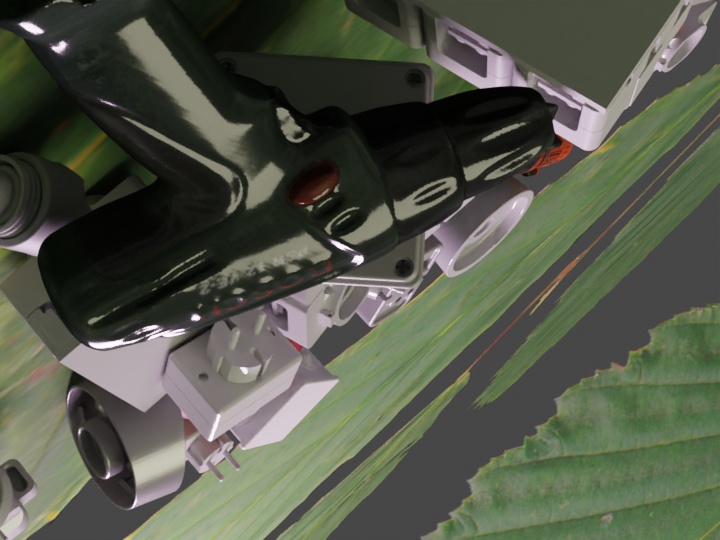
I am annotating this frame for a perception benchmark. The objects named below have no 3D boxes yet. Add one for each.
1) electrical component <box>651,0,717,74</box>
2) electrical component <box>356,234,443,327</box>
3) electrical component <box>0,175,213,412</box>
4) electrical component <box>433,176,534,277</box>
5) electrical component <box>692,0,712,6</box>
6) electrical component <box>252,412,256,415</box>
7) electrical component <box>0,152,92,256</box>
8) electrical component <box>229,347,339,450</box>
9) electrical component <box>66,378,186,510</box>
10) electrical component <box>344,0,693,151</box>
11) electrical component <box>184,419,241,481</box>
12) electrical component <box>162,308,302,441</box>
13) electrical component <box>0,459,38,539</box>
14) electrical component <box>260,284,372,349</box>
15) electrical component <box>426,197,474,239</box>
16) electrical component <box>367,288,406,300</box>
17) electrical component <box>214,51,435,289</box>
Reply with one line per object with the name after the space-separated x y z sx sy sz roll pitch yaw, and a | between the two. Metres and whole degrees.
0.280 -0.222 0.995 0.089 0.055 0.050 -40 164 -14 | electrical component
0.020 -0.006 0.909 0.054 0.059 0.095 -29 159 -41 | electrical component
-0.127 0.016 0.606 0.089 0.061 0.150 -41 164 -8 | electrical component
0.098 -0.053 0.977 0.108 0.060 0.108 -40 164 -14 | electrical component
0.271 -0.268 0.844 0.186 0.060 0.105 -25 156 -48 | electrical component
-0.106 0.112 0.940 0.078 0.040 0.040 -52 162 28 | electrical component
-0.150 -0.030 0.466 0.043 0.043 0.062 -47 156 12 | electrical component
-0.078 0.117 1.006 0.099 0.048 0.100 -47 164 12 | electrical component
-0.153 0.107 0.723 0.064 0.099 0.099 -24 156 -35 | electrical component
0.074 -0.136 0.517 0.089 0.150 0.061 -55 166 -9 | electrical component
-0.131 0.141 0.891 0.066 0.076 0.047 -29 158 -43 | electrical component
-0.071 0.049 0.621 0.066 0.047 0.076 -33 161 -34 | electrical component
-0.243 0.147 0.669 0.078 0.058 0.057 -37 166 -20 | electrical component
-0.026 -0.031 0.651 0.089 0.062 0.150 -52 160 -30 | electrical component
0.046 -0.063 0.837 0.095 0.053 0.059 -41 164 -9 | electrical component
0.000 0.000 0.847 0.077 0.079 0.044 101 10 -64 | electrical component
-0.021 -0.047 0.534 0.056 0.109 0.108 89 5 -88 | electrical component
